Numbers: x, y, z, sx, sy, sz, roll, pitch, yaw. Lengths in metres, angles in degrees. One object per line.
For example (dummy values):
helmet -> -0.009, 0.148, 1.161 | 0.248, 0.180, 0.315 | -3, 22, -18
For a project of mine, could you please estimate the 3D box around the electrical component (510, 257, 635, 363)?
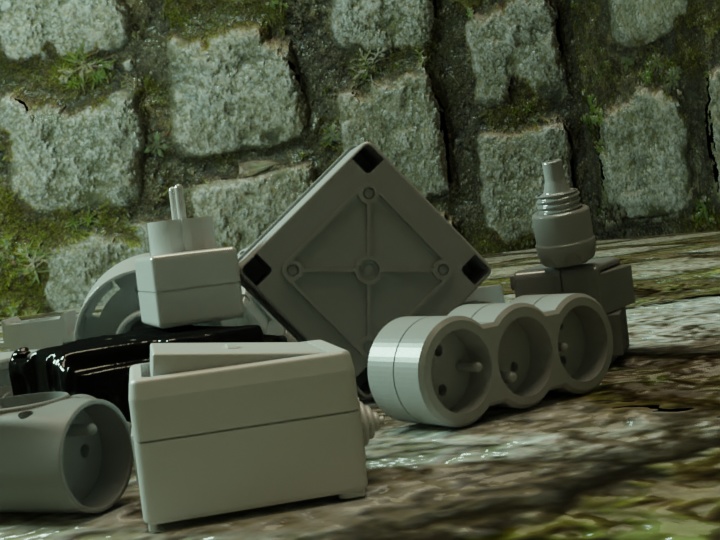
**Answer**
electrical component -> 0.134, 0.027, 0.665 | 0.061, 0.061, 0.096 | -6, 2, 23

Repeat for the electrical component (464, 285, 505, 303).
electrical component -> 0.047, 0.033, 0.716 | 0.108, 0.060, 0.108 | -6, -2, 0

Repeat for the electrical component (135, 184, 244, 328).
electrical component -> -0.099, -0.009, 0.602 | 0.047, 0.076, 0.066 | -7, 2, -19

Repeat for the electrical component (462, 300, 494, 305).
electrical component -> 0.073, 0.044, 0.623 | 0.066, 0.048, 0.055 | -7, 9, -7

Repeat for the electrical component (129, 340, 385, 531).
electrical component -> -0.038, 0.055, 0.410 | 0.096, 0.061, 0.062 | -7, 2, -12

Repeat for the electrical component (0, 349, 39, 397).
electrical component -> -0.235, 0.077, 0.613 | 0.100, 0.048, 0.100 | -6, 2, 21

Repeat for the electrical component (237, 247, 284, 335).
electrical component -> -0.092, 0.034, 0.756 | 0.096, 0.061, 0.061 | -21, 37, 20

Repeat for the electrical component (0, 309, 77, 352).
electrical component -> -0.234, 0.064, 0.798 | 0.081, 0.063, 0.042 | -7, 3, -2

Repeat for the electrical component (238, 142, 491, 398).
electrical component -> 0.000, 0.000, 0.628 | 0.108, 0.108, 0.056 | -46, 7, -7

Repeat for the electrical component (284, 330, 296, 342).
electrical component -> -0.041, 0.055, 0.769 | 0.065, 0.044, 0.044 | -11, -1, 30

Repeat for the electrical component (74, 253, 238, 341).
electrical component -> -0.127, 0.040, 0.672 | 0.099, 0.099, 0.064 | -7, 7, -3

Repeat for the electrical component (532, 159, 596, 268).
electrical component -> 0.117, -0.034, 0.630 | 0.035, 0.061, 0.035 | -11, 10, 2

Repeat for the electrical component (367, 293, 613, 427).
electrical component -> 0.058, 0.043, 0.552 | 0.138, 0.052, 0.074 | -8, 2, -38

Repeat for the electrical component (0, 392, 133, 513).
electrical component -> -0.126, 0.072, 0.443 | 0.077, 0.044, 0.079 | -6, 2, 26
